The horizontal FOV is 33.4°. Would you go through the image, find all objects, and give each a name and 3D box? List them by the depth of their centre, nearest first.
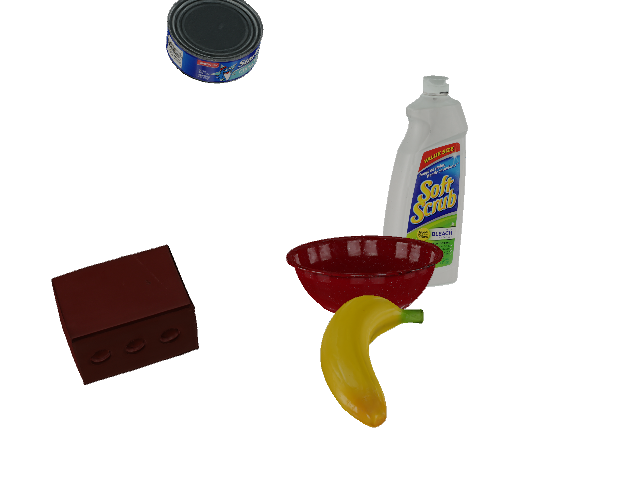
[{"bbox_3d":[-0.122,0.046,0.666,0.078,0.051,0.053,-17,-34,-14],"label":"foam brick"},{"bbox_3d":[0.034,0.083,0.834,0.070,0.037,0.197,6,22,13],"label":"banana"},{"bbox_3d":[-0.096,-0.183,0.962,0.086,0.086,0.034,0,-34,-12],"label":"tuna can"},{"bbox_3d":[0.046,0.039,1.096,0.162,0.055,0.162,-2,13,0],"label":"bowl"},{"bbox_3d":[0.124,-0.071,1.286,0.102,0.251,0.068,-4,18,-17],"label":"bleach bottle"}]
